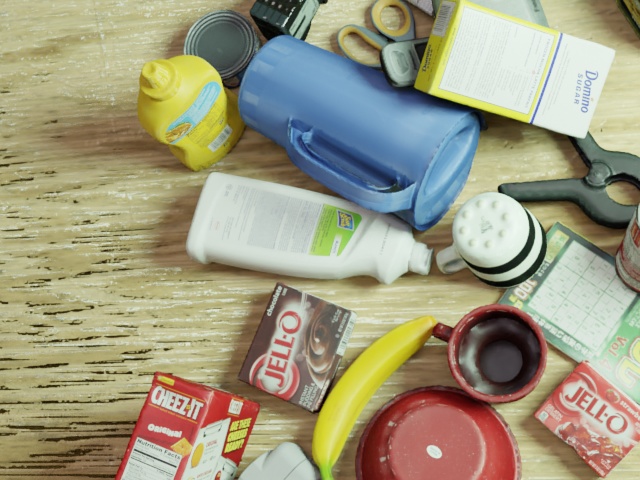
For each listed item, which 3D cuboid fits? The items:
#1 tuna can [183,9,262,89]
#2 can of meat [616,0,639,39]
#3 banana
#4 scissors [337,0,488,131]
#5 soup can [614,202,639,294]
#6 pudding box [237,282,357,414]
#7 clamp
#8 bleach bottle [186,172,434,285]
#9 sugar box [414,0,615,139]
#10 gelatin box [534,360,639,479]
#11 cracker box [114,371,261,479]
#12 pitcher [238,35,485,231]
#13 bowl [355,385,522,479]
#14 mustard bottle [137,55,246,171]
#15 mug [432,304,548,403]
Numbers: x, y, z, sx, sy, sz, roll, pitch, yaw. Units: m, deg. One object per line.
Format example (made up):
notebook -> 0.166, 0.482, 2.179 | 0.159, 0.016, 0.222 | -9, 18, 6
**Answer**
tuna can -> -0.109, -0.216, 1.213 | 0.086, 0.033, 0.086 | -4, 76, 14
can of meat -> 0.343, -0.242, 1.075 | 0.057, 0.084, 0.102 | -29, 71, 7
banana -> 0.046, 0.153, 1.071 | 0.070, 0.037, 0.197 | 22, 75, 45
scissors -> 0.113, -0.200, 1.160 | 0.202, 0.016, 0.096 | 27, 84, 19
soup can -> 0.320, 0.002, 1.002 | 0.068, 0.102, 0.068 | -2, 62, 3
pudding box -> -0.022, 0.111, 1.105 | 0.090, 0.039, 0.113 | 20, 83, 18
clamp -> 0.278, -0.072, 1.074 | 0.171, 0.039, 0.120 | 20, 87, 16
bleach bottle -> -0.007, 0.001, 1.118 | 0.251, 0.068, 0.102 | 14, 80, 15
sugar box -> 0.187, -0.164, 1.022 | 0.176, 0.048, 0.093 | 13, 102, -23
gelatin box -> 0.261, 0.169, 1.015 | 0.089, 0.030, 0.073 | 43, 100, 19
cracker box -> -0.145, 0.244, 1.039 | 0.072, 0.164, 0.213 | 18, 82, 16
pitcher -> 0.032, -0.115, 1.096 | 0.243, 0.149, 0.145 | 29, 88, 22
bowl -> 0.112, 0.208, 1.019 | 0.162, 0.055, 0.162 | -3, 63, 6
mustard bottle -> -0.141, -0.141, 1.118 | 0.058, 0.191, 0.096 | 43, 89, 20
mug -> 0.163, 0.110, 1.035 | 0.117, 0.081, 0.093 | 20, 82, 18
